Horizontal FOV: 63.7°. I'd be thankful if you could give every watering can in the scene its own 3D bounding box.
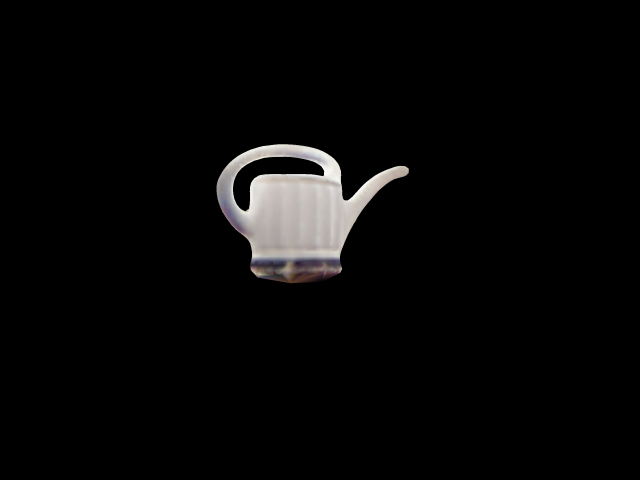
[{"bbox_3d":[0.003,-0.043,0.850,0.348,0.225,0.103,1,-4,-24],"label":"watering can"}]
